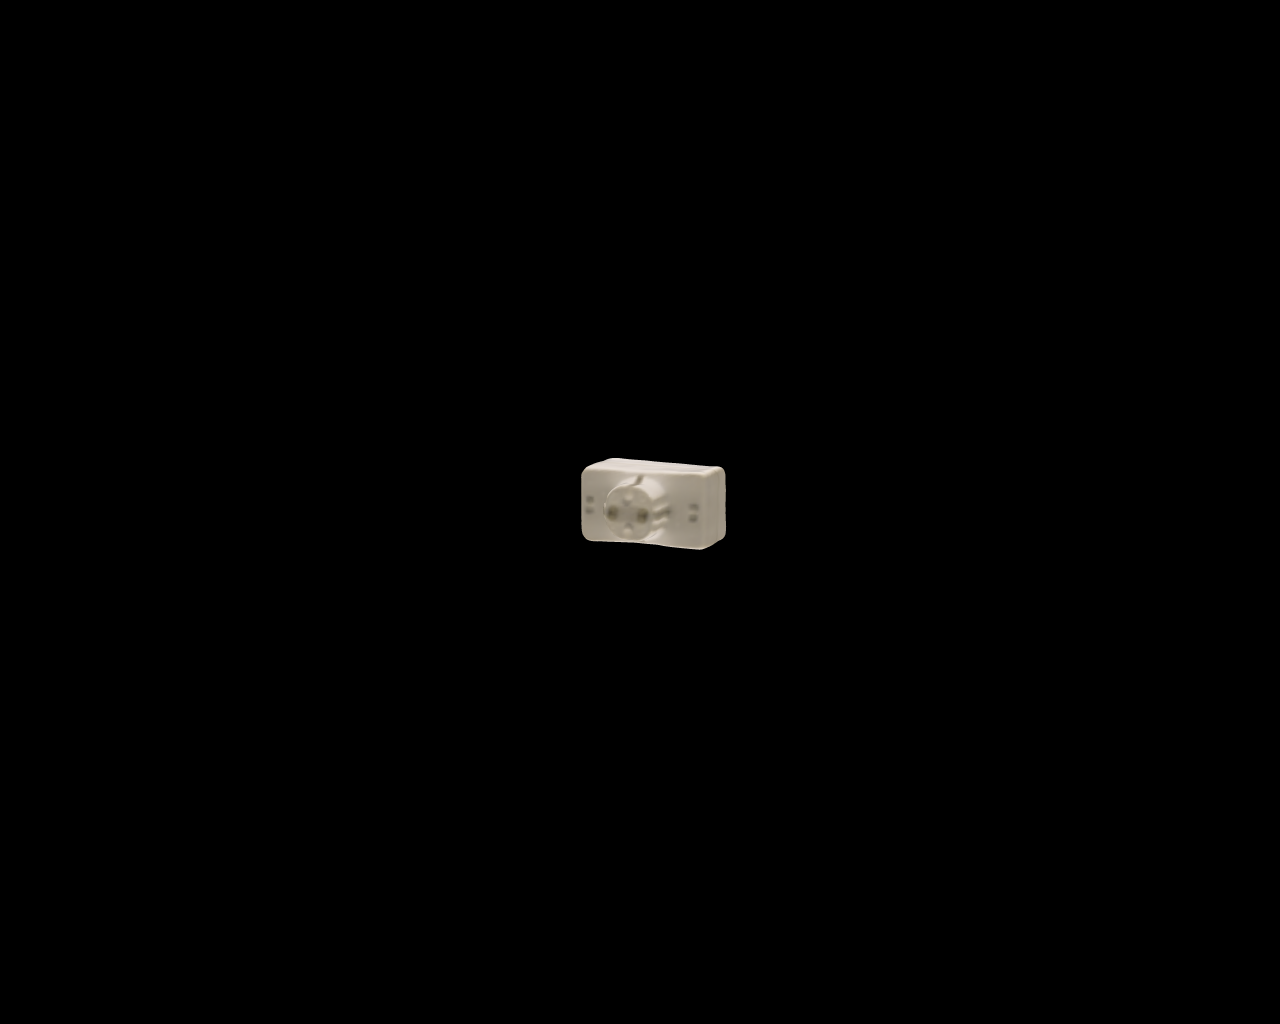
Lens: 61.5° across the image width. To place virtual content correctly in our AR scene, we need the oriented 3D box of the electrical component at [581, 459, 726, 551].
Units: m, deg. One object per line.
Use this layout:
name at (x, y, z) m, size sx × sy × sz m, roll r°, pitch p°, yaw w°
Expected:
electrical component at (0.001, -0.003, 0.650) m, size 0.083 × 0.047 × 0.076 m, roll 5°, pitch 12°, yaw 24°
